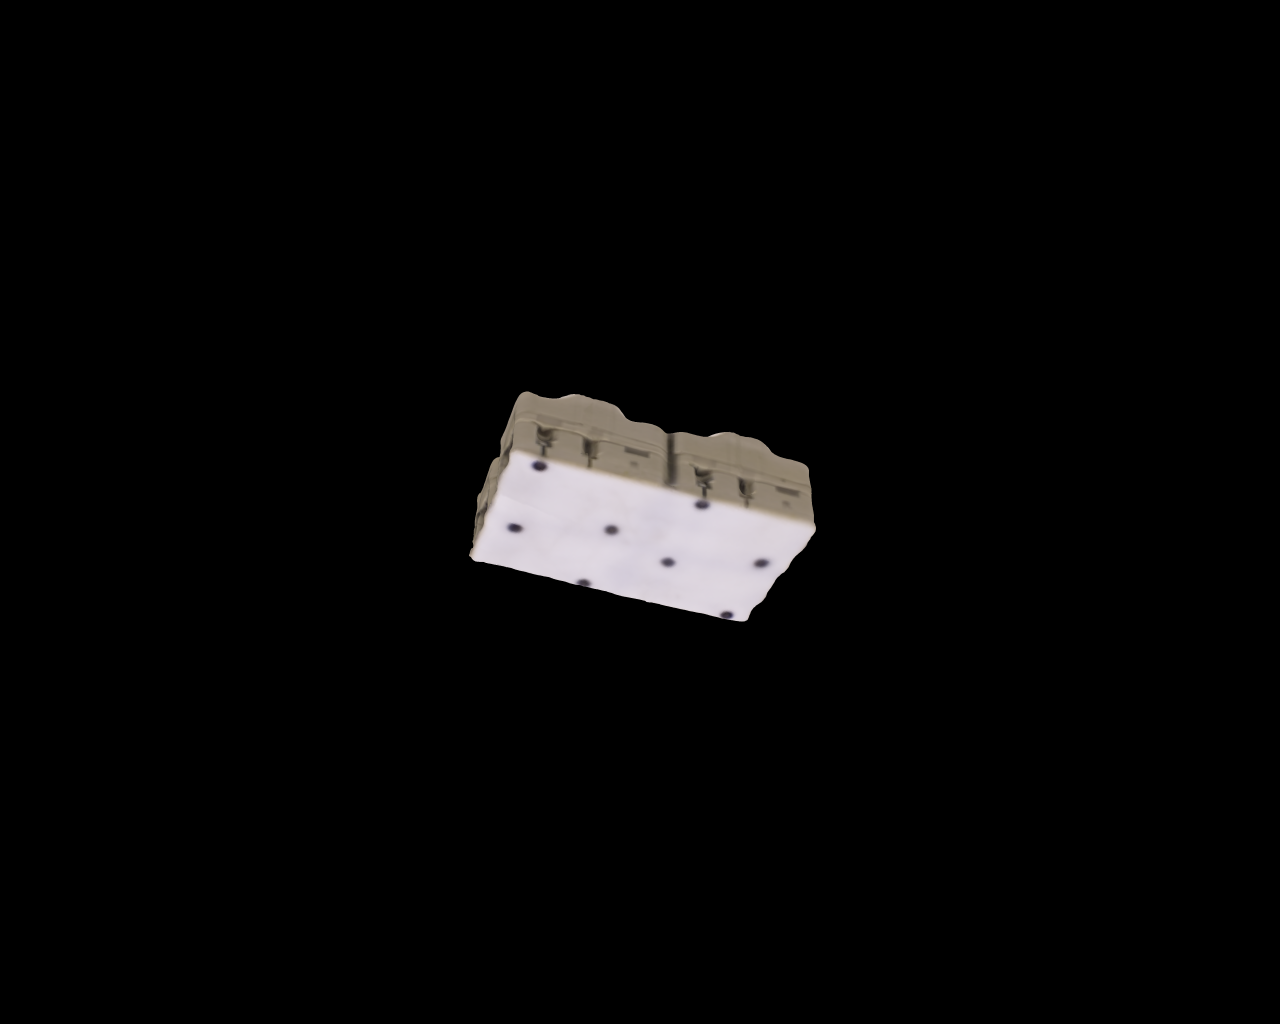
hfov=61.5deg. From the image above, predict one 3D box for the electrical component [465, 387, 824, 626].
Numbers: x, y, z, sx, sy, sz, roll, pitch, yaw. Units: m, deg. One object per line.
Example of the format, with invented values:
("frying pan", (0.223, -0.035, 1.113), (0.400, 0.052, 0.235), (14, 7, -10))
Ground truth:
("electrical component", (0.001, -0.003, 0.650), (0.186, 0.060, 0.105), (14, -43, -15))
